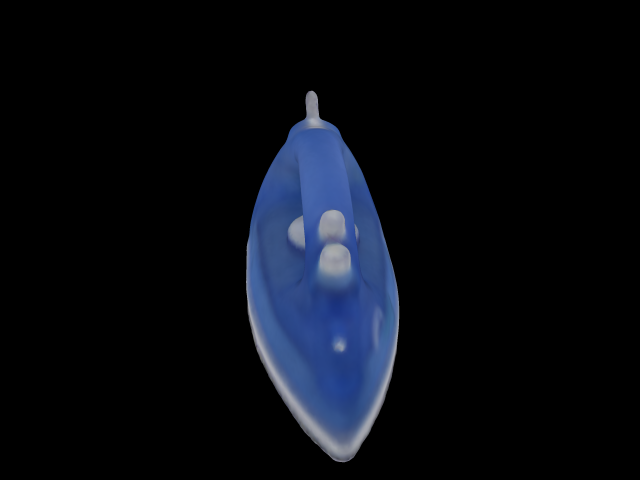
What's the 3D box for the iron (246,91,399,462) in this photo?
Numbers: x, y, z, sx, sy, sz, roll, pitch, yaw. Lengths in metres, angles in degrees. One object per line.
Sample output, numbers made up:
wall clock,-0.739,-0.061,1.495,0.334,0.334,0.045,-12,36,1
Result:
iron,0.004,0.001,0.400,0.118,0.141,0.258,-3,33,-5
